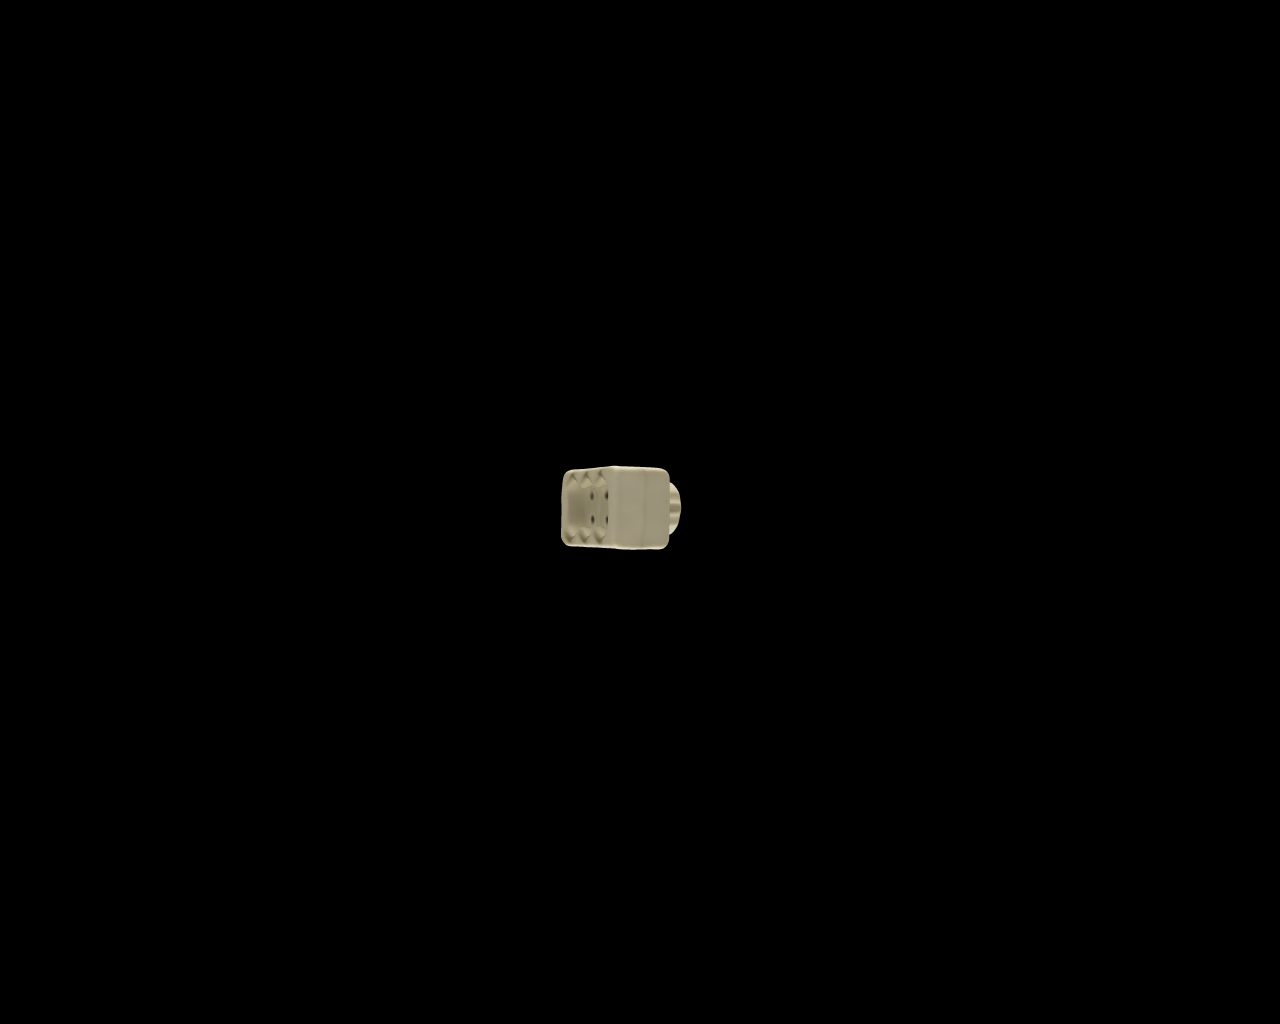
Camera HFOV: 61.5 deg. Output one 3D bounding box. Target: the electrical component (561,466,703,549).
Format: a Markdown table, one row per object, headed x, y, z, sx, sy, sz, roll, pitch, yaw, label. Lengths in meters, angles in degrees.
| x | y | z | sx | sy | sz | roll | pitch | yaw | label |
| --- | --- | --- | --- | --- | --- | --- | --- | --- | --- |
| 0.001 | -0.003 | 0.650 | 0.077 | 0.047 | 0.065 | 0 | 0 | -32 | electrical component |
